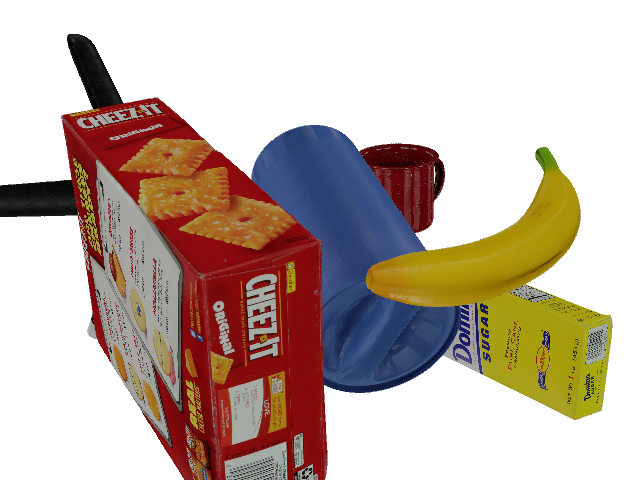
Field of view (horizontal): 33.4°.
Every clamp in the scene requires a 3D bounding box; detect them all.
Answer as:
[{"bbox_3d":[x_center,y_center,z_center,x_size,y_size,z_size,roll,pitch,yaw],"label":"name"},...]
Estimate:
[{"bbox_3d":[-0.142,-0.053,0.787,0.210,0.164,0.036,24,-19,-1],"label":"clamp"}]

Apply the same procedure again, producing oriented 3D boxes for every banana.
[{"bbox_3d":[0.115,0.003,0.693,0.070,0.037,0.197,35,47,27],"label":"banana"}]

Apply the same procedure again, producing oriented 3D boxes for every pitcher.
[{"bbox_3d":[0.009,0.011,0.930,0.149,0.145,0.243,-2,38,-19],"label":"pitcher"}]

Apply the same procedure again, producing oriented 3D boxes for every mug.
[{"bbox_3d":[0.095,-0.060,1.201,0.117,0.081,0.093,-19,27,-37],"label":"mug"}]

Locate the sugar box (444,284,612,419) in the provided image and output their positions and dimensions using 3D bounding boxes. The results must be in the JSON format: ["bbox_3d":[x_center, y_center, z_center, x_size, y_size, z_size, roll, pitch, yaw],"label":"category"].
[{"bbox_3d":[0.186,0.090,0.999,0.048,0.093,0.176,-11,21,-39],"label":"sugar box"}]

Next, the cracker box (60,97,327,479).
[{"bbox_3d":[-0.073,0.032,0.603,0.072,0.164,0.214,-16,32,-23],"label":"cracker box"}]

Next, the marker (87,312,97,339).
[{"bbox_3d":[-0.190,0.040,0.976,0.020,0.121,0.020,17,30,-10],"label":"marker"}]
